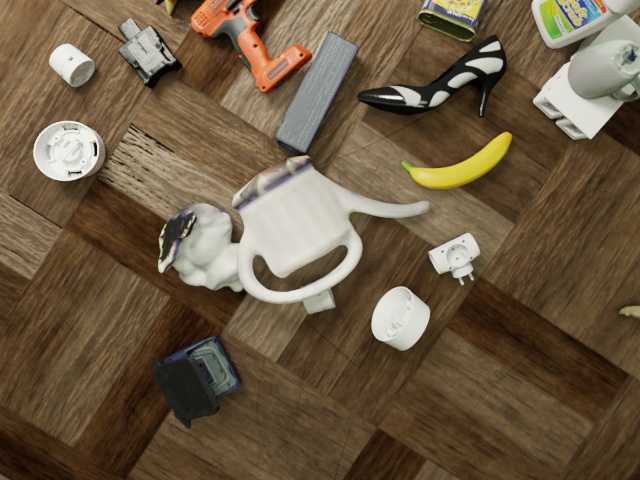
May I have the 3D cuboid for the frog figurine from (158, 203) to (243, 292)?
[{"bbox_3d":[-0.186,0.016,0.880,0.158,0.123,0.138,26,85,-39],"label":"frog figurine"}]

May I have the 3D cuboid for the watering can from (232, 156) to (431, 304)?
[{"bbox_3d":[0.003,-0.044,0.870,0.350,0.103,0.224,-32,93,-13],"label":"watering can"}]

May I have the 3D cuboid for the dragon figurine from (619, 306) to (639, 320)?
[{"bbox_3d":[0.740,0.114,0.820,0.410,0.244,0.121,-14,101,-2],"label":"dragon figurine"}]
